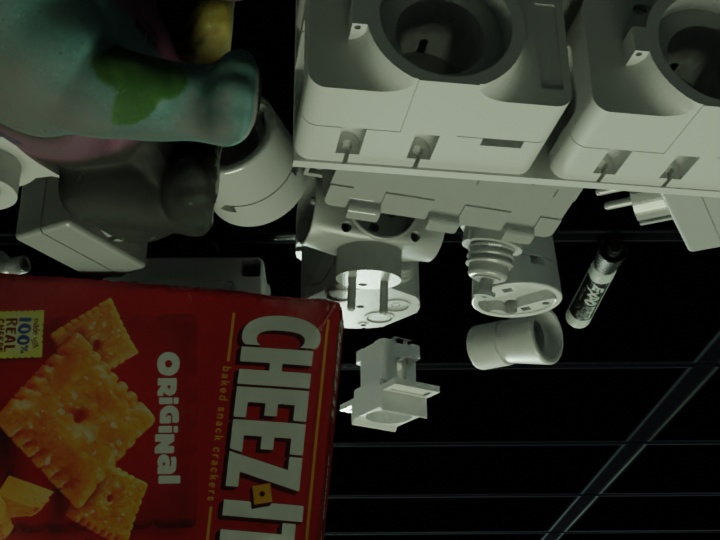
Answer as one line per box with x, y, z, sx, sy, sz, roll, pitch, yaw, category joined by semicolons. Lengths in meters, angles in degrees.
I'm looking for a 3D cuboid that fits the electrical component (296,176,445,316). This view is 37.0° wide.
0.005;-0.014;0.606;0.077;0.079;0.044;7;162;-17;electrical component

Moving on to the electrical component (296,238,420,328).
0.000;0.000;0.669;0.080;0.051;0.080;0;156;0;electrical component

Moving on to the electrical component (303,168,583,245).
0.042;-0.057;0.520;0.121;0.063;0.078;7;138;-17;electrical component

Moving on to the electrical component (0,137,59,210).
-0.183;-0.053;0.521;0.138;0.073;0.052;-5;155;11;electrical component

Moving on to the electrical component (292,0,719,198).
0.071;-0.092;0.401;0.186;0.105;0.060;3;155;-9;electrical component

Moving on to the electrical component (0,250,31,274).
-0.240;0.002;0.690;0.061;0.035;0.035;-12;153;19;electrical component

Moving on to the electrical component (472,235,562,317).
0.096;-0.002;0.671;0.055;0.047;0.055;0;156;0;electrical component

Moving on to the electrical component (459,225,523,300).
0.075;-0.022;0.597;0.040;0.078;0.040;10;166;2;electrical component

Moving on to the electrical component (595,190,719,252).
0.166;-0.046;0.577;0.076;0.047;0.083;-11;154;24;electrical component

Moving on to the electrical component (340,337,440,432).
0.023;0.090;0.853;0.042;0.063;0.081;16;151;-29;electrical component

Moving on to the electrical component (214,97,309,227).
-0.059;-0.057;0.540;0.055;0.055;0.047;-6;151;13;electrical component

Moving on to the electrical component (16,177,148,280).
-0.138;-0.034;0.597;0.077;0.047;0.066;-13;153;26;electrical component

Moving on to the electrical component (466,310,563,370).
0.113;0.053;0.803;0.065;0.044;0.044;-16;152;40;electrical component

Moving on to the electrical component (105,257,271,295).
-0.116;0.050;0.709;0.109;0.108;0.056;0;153;-1;electrical component
